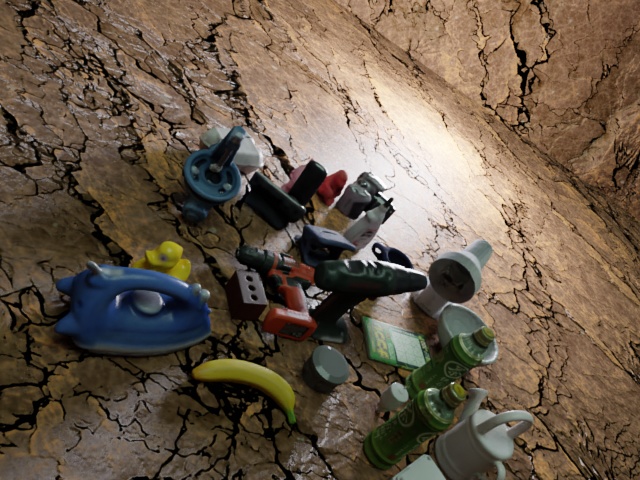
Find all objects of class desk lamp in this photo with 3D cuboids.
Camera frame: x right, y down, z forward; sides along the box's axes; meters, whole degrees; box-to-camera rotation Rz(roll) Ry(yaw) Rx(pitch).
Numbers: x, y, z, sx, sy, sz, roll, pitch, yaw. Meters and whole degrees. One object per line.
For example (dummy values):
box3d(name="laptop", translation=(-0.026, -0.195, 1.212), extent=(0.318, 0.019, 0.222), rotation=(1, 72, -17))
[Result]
box3d(name="desk lamp", translation=(0.319, 0.092, 1.382), extent=(0.118, 0.213, 0.204), rotation=(46, 34, 9))

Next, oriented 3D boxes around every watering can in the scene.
box3d(name="watering can", translation=(0.310, 0.364, 1.075), extent=(0.101, 0.193, 0.172), rotation=(1, 49, -43))

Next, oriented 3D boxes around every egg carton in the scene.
box3d(name="egg carton", translation=(-0.209, -0.210, 1.352), extent=(0.151, 0.069, 0.107), rotation=(-2, 52, -45))

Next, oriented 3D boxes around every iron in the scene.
box3d(name="iron", translation=(-0.260, 0.095, 0.883), extent=(0.259, 0.141, 0.118), rotation=(12, 42, -35))

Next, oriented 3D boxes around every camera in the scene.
box3d(name="camera", translation=(0.137, -0.107, 1.539), extent=(0.137, 0.100, 0.143), rotation=(42, 34, 4))

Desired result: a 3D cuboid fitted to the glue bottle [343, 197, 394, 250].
box3d(name="glue bottle", translation=(0.123, -0.043, 1.386), extent=(0.078, 0.173, 0.037), rotation=(-1, 50, -44))

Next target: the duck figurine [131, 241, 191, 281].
box3d(name="duck figurine", translation=(-0.266, 0.038, 0.993), extent=(0.105, 0.086, 0.077), rotation=(1, 49, -43))

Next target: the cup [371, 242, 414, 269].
box3d(name="cup", translation=(0.151, 0.069, 1.353), extent=(0.117, 0.094, 0.092), rotation=(43, 34, 5))

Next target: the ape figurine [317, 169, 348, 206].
box3d(name="ape figurine", translation=(0.040, -0.146, 1.497), extent=(0.078, 0.092, 0.076), rotation=(-2, 51, -45))

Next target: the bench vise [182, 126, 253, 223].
box3d(name="bench vise", translation=(-0.213, -0.168, 1.163), extent=(0.122, 0.219, 0.207), rotation=(15, 41, -32))

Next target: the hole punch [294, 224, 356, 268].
box3d(name="hole punch", translation=(0.012, 0.005, 1.297), extent=(0.109, 0.091, 0.101), rotation=(13, 41, -34))

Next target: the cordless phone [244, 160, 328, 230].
box3d(name="cordless phone", translation=(-0.073, -0.129, 1.286), extent=(0.148, 0.185, 0.094), rotation=(36, 34, -5))

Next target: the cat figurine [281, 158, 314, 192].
box3d(name="cat figurine", translation=(-0.034, -0.154, 1.413), extent=(0.067, 0.117, 0.128), rotation=(42, 34, 5))

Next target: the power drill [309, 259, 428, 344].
box3d(name="power drill", translation=(0.069, 0.114, 1.120), extent=(0.230, 0.208, 0.075), rotation=(15, 41, -33))

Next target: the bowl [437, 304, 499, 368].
box3d(name="bowl", translation=(0.335, 0.238, 1.353), extent=(0.168, 0.074, 0.167), rotation=(26, 36, -20))
